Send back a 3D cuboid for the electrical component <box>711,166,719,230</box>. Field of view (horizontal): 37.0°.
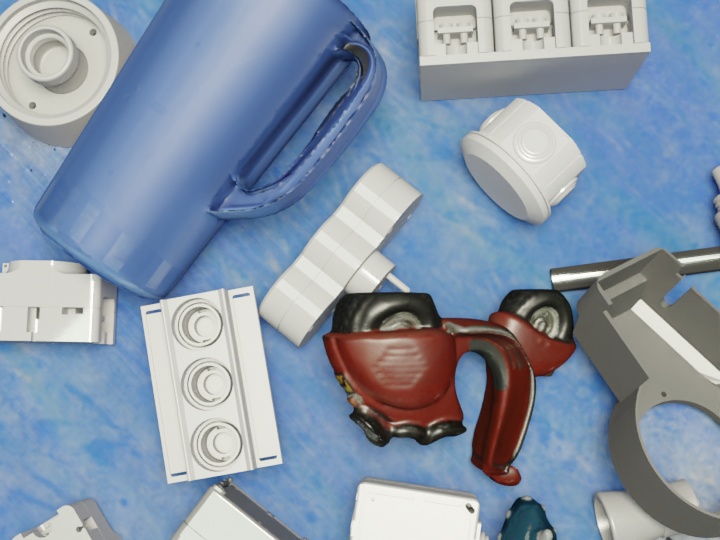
[{"bbox_3d":[0.266,-0.045,0.745,0.048,0.048,0.062,-23,76,1],"label":"electrical component"}]

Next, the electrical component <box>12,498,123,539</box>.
[{"bbox_3d":[-0.189,0.208,0.740,0.050,0.055,0.089,-32,83,0],"label":"electrical component"}]

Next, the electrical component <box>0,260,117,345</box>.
[{"bbox_3d":[-0.223,0.024,0.765,0.089,0.050,0.055,1,84,4],"label":"electrical component"}]

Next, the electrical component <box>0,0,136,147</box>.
[{"bbox_3d":[-0.218,-0.148,0.778,0.108,0.060,0.108,0,84,3],"label":"electrical component"}]

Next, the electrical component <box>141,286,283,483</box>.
[{"bbox_3d":[-0.100,0.079,0.744,0.079,0.063,0.121,-10,83,3],"label":"electrical component"}]

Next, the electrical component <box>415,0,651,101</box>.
[{"bbox_3d":[0.115,-0.163,0.744,0.150,0.089,0.061,-3,84,3],"label":"electrical component"}]

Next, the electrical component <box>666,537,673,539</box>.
[{"bbox_3d":[0.204,0.220,0.721,0.081,0.042,0.063,-24,86,1],"label":"electrical component"}]

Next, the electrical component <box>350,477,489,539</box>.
[{"bbox_3d":[0.043,0.178,0.726,0.096,0.061,0.061,8,84,5],"label":"electrical component"}]

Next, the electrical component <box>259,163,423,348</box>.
[{"bbox_3d":[0.000,0.000,0.752,0.074,0.052,0.138,39,87,7],"label":"electrical component"}]

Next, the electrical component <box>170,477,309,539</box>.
[{"bbox_3d":[-0.077,0.195,0.731,0.096,0.061,0.061,37,87,6],"label":"electrical component"}]

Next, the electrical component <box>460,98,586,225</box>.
[{"bbox_3d":[0.112,-0.074,0.740,0.051,0.080,0.080,-43,83,-7],"label":"electrical component"}]

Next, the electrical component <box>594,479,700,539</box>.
[{"bbox_3d":[0.197,0.165,0.728,0.065,0.044,0.044,-13,83,-2],"label":"electrical component"}]
